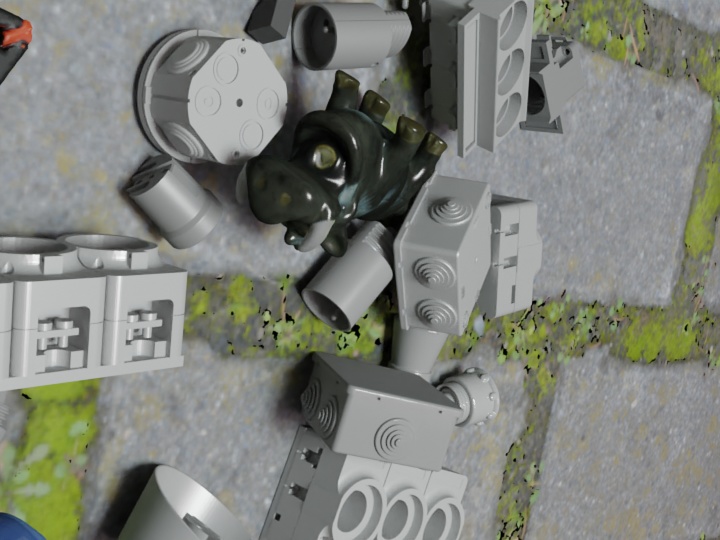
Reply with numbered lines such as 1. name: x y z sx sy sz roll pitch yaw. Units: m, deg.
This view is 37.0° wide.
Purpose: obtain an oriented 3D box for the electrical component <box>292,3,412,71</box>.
1. electrical component: -0.001 -0.157 0.721 0.081 0.043 0.043 -13 111 -43

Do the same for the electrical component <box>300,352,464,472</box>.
1. electrical component: 0.012 0.100 0.756 0.100 0.100 0.048 15 96 -21

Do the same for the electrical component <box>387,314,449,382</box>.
1. electrical component: 0.040 0.071 0.829 0.044 0.044 0.065 7 101 -46

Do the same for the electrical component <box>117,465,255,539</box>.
1. electrical component: -0.103 0.174 0.674 0.064 0.099 0.099 -56 134 -10

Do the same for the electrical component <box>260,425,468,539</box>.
1. electrical component: 0.010 0.181 0.813 0.150 0.062 0.089 24 83 -46

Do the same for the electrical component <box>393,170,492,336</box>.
1. electrical component: 0.063 -0.011 0.790 0.099 0.048 0.099 83 25 -42

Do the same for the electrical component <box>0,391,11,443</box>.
1. electrical component: -0.207 0.080 0.583 0.035 0.035 0.061 43 68 -43

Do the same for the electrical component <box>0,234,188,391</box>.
1. electrical component: -0.176 0.017 0.556 0.150 0.089 0.061 -4 104 -45

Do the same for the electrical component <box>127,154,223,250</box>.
1. electrical component: -0.111 -0.041 0.644 0.040 0.040 0.046 -55 127 -20

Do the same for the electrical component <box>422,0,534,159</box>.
1. electrical component: 0.084 -0.152 0.772 0.078 0.063 0.121 -46 151 -28

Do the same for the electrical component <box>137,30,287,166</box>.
1. electrical component: -0.087 -0.102 0.642 0.080 0.051 0.080 -15 112 -42

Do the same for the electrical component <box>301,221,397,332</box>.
1. electrical component: 0.000 0.000 0.765 0.081 0.043 0.043 -50 131 -24

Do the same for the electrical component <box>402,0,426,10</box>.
1. electrical component: 0.040 -0.221 0.745 0.077 0.044 0.079 -21 124 -42

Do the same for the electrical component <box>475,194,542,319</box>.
1. electrical component: 0.110 -0.013 0.869 0.056 0.050 0.089 -12 109 -44

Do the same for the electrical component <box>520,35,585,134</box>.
1. electrical component: 0.150 -0.155 0.877 0.064 0.042 0.081 -40 127 -33

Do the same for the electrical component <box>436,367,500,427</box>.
1. electrical component: 0.079 0.108 0.878 0.062 0.048 0.048 -10 108 -37
